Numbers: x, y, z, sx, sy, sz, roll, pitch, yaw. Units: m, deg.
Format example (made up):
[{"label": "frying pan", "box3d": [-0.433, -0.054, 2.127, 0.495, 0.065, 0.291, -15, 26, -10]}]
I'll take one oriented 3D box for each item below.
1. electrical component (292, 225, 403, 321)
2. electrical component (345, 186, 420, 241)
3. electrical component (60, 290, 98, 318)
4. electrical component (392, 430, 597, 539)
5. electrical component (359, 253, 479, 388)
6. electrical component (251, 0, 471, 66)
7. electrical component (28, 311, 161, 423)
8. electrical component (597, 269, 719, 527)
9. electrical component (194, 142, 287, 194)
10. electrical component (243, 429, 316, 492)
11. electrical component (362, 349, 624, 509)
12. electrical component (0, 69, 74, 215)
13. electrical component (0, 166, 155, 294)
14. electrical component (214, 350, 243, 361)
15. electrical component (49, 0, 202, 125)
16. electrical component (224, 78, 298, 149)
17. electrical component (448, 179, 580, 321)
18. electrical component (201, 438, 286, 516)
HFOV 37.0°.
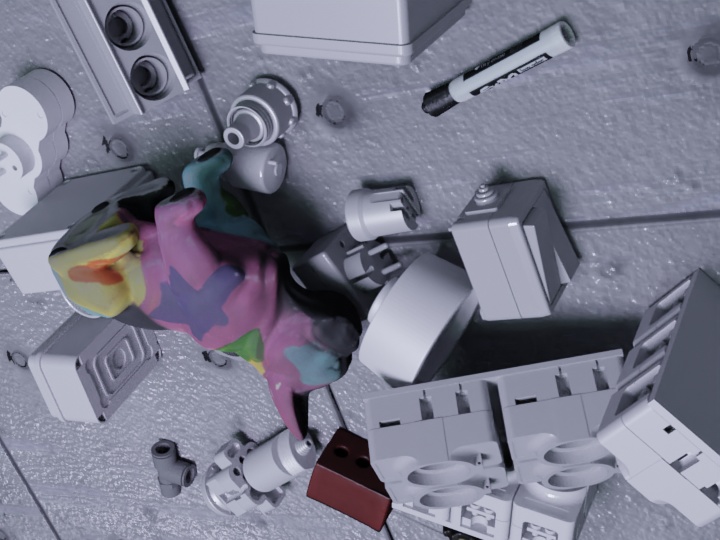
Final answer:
[{"label": "electrical component", "box3d": [0.000, 0.000, 0.850, 0.077, 0.047, 0.065, -24, 108, 40]}, {"label": "electrical component", "box3d": [0.018, -0.044, 0.814, 0.046, 0.040, 0.040, -7, 118, 28]}, {"label": "electrical component", "box3d": [-0.238, 0.007, 0.986, 0.078, 0.057, 0.058, -6, 119, 33]}, {"label": "electrical component", "box3d": [0.112, 0.166, 0.876, 0.150, 0.089, 0.061, 15, 129, 20]}, {"label": "electrical component", "box3d": [0.041, 0.037, 0.816, 0.060, 0.108, 0.108, 32, 133, 14]}, {"label": "electrical component", "box3d": [0.002, -0.177, 0.681, 0.109, 0.108, 0.056, 10, 124, 24]}, {"label": "electrical component", "box3d": [-0.247, 0.082, 1.009, 0.057, 0.113, 0.078, 1, 122, 26]}, {"label": "electrical component", "box3d": [0.222, 0.083, 0.711, 0.089, 0.150, 0.061, 41, 132, -2]}, {"label": "electrical component", "box3d": [-0.095, -0.085, 0.848, 0.078, 0.040, 0.040, 13, 128, 22]}, {"label": "electrical component", "box3d": [-0.072, 0.178, 1.022, 0.043, 0.043, 0.081, 47, 132, -8]}, {"label": "electrical component", "box3d": [0.106, 0.123, 0.791, 0.186, 0.060, 0.105, -11, 150, 7]}, {"label": "electrical component", "box3d": [-0.295, -0.101, 0.930, 0.052, 0.073, 0.138, 30, 132, 8]}, {"label": "electrical component", "box3d": [-0.236, -0.034, 0.922, 0.109, 0.108, 0.056, -6, 121, 33]}, {"label": "electrical component", "box3d": [-0.101, 0.040, 0.932, 0.089, 0.055, 0.050, 17, 129, 19]}, {"label": "electrical component", "box3d": [-0.184, -0.183, 0.809, 0.063, 0.079, 0.121, 18, 137, 57]}, {"label": "electrical component", "box3d": [-0.079, -0.112, 0.805, 0.048, 0.062, 0.048, 15, 129, 20]}, {"label": "electrical component", "box3d": [0.110, -0.020, 0.762, 0.061, 0.061, 0.096, -6, 119, 34]}, {"label": "electrical component", "box3d": [-0.120, 0.210, 1.065, 0.078, 0.058, 0.057, 48, 129, -9]}]
